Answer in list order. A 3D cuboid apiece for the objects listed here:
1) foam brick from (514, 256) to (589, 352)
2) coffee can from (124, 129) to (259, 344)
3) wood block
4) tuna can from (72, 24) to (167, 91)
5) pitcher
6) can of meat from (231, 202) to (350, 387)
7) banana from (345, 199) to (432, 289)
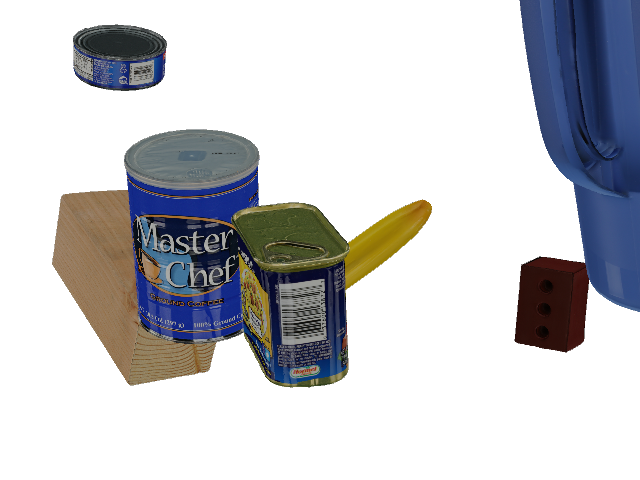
[{"bbox_3d":[0.217,0.059,0.996,0.053,0.078,0.051,9,14,31],"label":"foam brick"},{"bbox_3d":[-0.098,-0.004,0.844,0.103,0.140,0.103,0,28,0],"label":"coffee can"},{"bbox_3d":[-0.186,0.040,1.066,0.090,0.091,0.206,-6,35,-35],"label":"wood block"},{"bbox_3d":[-0.186,-0.170,0.993,0.086,0.034,0.086,5,30,-3],"label":"tuna can"},{"bbox_3d":[0.181,-0.082,0.565,0.149,0.243,0.145,-8,22,7],"label":"pitcher"},{"bbox_3d":[-0.018,0.033,0.661,0.057,0.084,0.102,-8,22,-14],"label":"can of meat"},{"bbox_3d":[0.023,0.027,1.019,0.198,0.037,0.069,-35,1,-2],"label":"banana"}]
